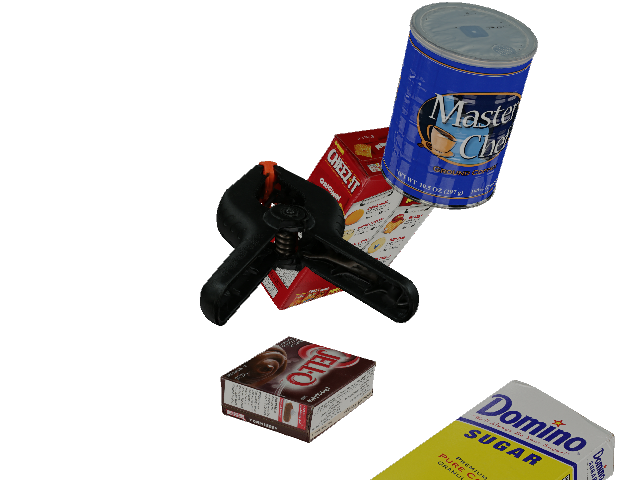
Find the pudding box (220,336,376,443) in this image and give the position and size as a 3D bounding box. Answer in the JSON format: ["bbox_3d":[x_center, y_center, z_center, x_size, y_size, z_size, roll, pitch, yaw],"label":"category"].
[{"bbox_3d":[-0.018,0.124,0.905,0.090,0.039,0.113,12,21,28],"label":"pudding box"}]

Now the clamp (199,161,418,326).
[{"bbox_3d":[-0.028,0.002,0.631,0.120,0.039,0.172,1,26,-24],"label":"clamp"}]

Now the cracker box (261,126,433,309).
[{"bbox_3d":[0.040,-0.029,1.161,0.163,0.072,0.214,-14,-32,-43],"label":"cracker box"}]

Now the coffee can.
[{"bbox_3d":[0.112,-0.112,0.887,0.102,0.140,0.103,7,36,-5],"label":"coffee can"}]

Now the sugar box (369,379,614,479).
[{"bbox_3d":[0.108,0.167,0.726,0.176,0.048,0.093,-31,39,-28],"label":"sugar box"}]
